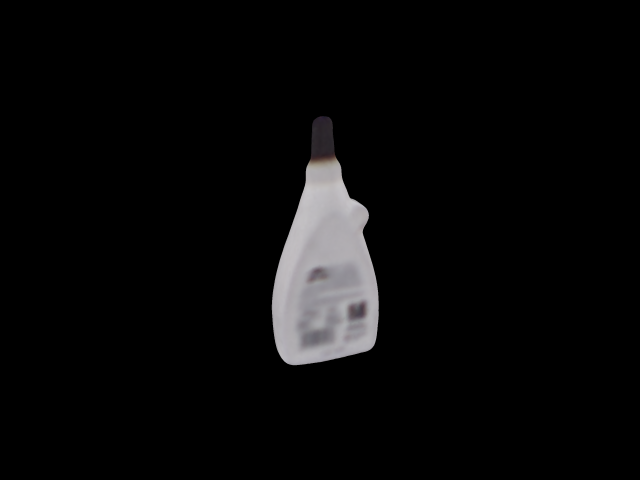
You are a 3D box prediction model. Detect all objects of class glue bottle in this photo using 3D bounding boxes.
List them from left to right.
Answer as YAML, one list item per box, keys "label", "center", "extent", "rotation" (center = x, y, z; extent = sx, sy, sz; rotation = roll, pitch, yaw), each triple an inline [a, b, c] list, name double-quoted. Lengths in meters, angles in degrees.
- label: "glue bottle"
  center: [0.004, 0.001, 0.400]
  extent: [0.078, 0.173, 0.037]
  rotation: [-7, 21, -18]
